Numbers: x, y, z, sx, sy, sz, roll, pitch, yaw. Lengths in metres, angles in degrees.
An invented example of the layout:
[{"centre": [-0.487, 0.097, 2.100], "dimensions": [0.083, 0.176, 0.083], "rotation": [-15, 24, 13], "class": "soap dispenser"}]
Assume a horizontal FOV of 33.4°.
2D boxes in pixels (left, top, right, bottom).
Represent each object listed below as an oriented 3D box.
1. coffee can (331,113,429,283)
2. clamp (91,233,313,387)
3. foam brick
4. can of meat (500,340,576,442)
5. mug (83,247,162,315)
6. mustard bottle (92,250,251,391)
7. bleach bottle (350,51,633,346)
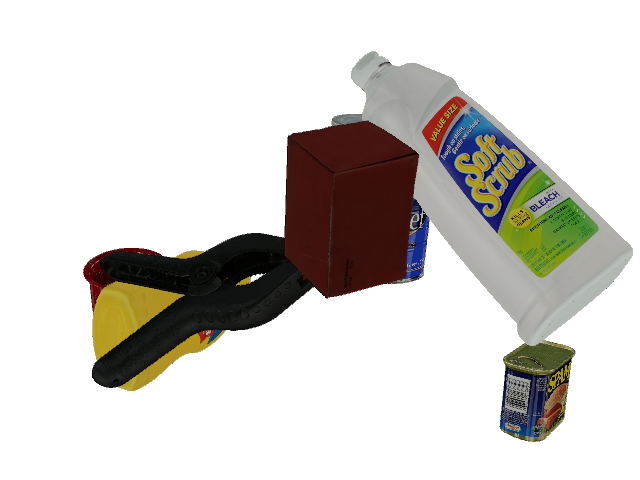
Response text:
[{"centre": [0.055, -0.041, 1.003], "dimensions": [0.103, 0.140, 0.103], "rotation": [5, 15, -2], "class": "coffee can"}, {"centre": [-0.083, 0.043, 0.737], "dimensions": [0.172, 0.120, 0.039], "rotation": [-11, -40, 15], "class": "clamp"}, {"centre": [0.015, -0.018, 0.573], "dimensions": [0.052, 0.078, 0.051], "rotation": [-13, 35, -26], "class": "foam brick"}, {"centre": [0.238, 0.165, 1.179], "dimensions": [0.058, 0.084, 0.101], "rotation": [12, 16, 30], "class": "can of meat"}, {"centre": [-0.222, 0.061, 1.194], "dimensions": [0.117, 0.081, 0.093], "rotation": [24, 36, 37], "class": "mug"}, {"centre": [-0.127, 0.062, 0.993], "dimensions": [0.058, 0.096, 0.191], "rotation": [11, 22, 30], "class": "mustard bottle"}, {"centre": [0.108, -0.046, 0.796], "dimensions": [0.102, 0.251, 0.068], "rotation": [-35, -21, -21], "class": "bleach bottle"}]
